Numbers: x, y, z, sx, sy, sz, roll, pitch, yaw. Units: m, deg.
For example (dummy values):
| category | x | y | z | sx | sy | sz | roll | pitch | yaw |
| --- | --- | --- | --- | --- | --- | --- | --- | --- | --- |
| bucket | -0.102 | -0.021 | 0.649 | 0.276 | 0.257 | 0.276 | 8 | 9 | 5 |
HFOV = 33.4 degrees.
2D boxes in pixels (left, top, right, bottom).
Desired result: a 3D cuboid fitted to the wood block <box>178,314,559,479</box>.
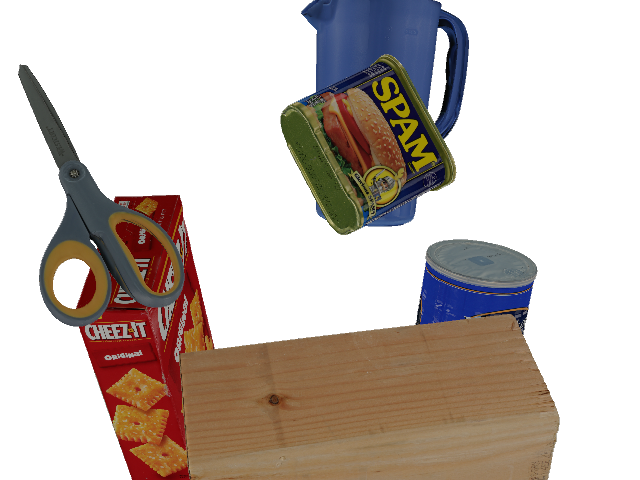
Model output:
| category | x | y | z | sx | sy | sz | roll | pitch | yaw |
| --- | --- | --- | --- | --- | --- | --- | --- | --- | --- |
| wood block | 0.024 | 0.114 | 0.636 | 0.206 | 0.090 | 0.091 | -6 | 39 | -7 |

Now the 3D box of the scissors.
| category | x | y | z | sx | sy | sz | roll | pitch | yaw |
| --- | --- | --- | --- | --- | --- | --- | --- | --- | --- |
| scissors | -0.168 | -0.025 | 0.681 | 0.096 | 0.202 | 0.016 | -37 | -17 | -24 |

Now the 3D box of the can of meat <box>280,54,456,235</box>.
| category | x | y | z | sx | sy | sz | roll | pitch | yaw |
| --- | --- | --- | --- | --- | --- | --- | --- | --- | --- |
| can of meat | 0.031 | -0.065 | 0.740 | 0.083 | 0.102 | 0.058 | -28 | 0 | -22 |

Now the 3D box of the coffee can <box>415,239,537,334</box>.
| category | x | y | z | sx | sy | sz | roll | pitch | yaw |
| --- | --- | --- | --- | --- | --- | --- | --- | --- | --- |
| coffee can | 0.140 | 0.082 | 1.006 | 0.103 | 0.140 | 0.103 | 6 | 20 | -2 |

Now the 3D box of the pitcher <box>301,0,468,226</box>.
| category | x | y | z | sx | sy | sz | roll | pitch | yaw |
| --- | --- | --- | --- | --- | --- | --- | --- | --- | --- |
| pitcher | 0.065 | -0.141 | 1.145 | 0.149 | 0.243 | 0.144 | 7 | 9 | 24 |

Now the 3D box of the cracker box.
| category | x | y | z | sx | sy | sz | roll | pitch | yaw |
| --- | --- | --- | --- | --- | --- | --- | --- | --- | --- |
| cracker box | -0.150 | 0.090 | 0.979 | 0.072 | 0.214 | 0.164 | -3 | 38 | 6 |
